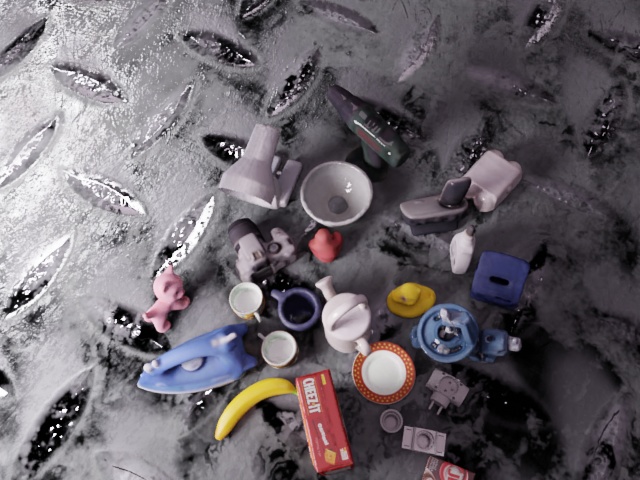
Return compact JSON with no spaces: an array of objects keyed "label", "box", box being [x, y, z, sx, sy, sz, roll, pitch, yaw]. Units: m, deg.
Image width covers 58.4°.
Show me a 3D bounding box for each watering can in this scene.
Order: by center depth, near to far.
[{"label":"watering can","box":[0.049,0.154,1.158,0.172,0.194,0.101,34,73,16]}]

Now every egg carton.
[{"label":"egg carton","box":[0.395,-0.137,1.331,0.107,0.069,0.150,38,74,17]}]

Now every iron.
[{"label":"iron","box":[-0.267,0.245,1.165,0.258,0.141,0.118,-19,67,-5]}]

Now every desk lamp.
[{"label":"desk lamp","box":[-0.131,-0.150,1.289,0.117,0.214,0.203,16,69,11]}]

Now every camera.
[{"label":"camera","box":[-0.139,0.008,1.283,0.143,0.101,0.136,-28,68,-9]}]

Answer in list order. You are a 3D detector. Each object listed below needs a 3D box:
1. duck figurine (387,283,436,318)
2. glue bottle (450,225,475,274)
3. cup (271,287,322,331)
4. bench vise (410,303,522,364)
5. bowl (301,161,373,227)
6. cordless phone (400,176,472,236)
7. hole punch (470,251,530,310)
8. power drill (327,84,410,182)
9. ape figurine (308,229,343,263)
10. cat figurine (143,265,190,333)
[{"label":"duck figurine","box":[0.197,0.120,1.223,0.104,0.086,0.077,-5,66,1]},{"label":"glue bottle","box":[0.307,0.010,1.216,0.037,0.173,0.078,-1,67,4]},{"label":"cup","box":[-0.051,0.151,1.219,0.117,0.095,0.092,29,71,15]},{"label":"bench vise","box":[0.289,0.171,1.122,0.207,0.220,0.121,-8,66,0]},{"label":"bowl","box":[0.040,-0.095,1.331,0.167,0.075,0.167,-1,67,3]},{"label":"cordless phone","box":[0.255,-0.089,1.255,0.147,0.185,0.094,-12,66,-2]},{"label":"hole punch","box":[0.384,0.086,1.223,0.108,0.091,0.101,16,68,10]},{"label":"power drill","box":[0.104,-0.229,1.312,0.229,0.208,0.076,41,75,18]},{"label":"ape figurine","box":[0.012,0.005,1.280,0.077,0.092,0.076,-1,67,3]},{"label":"cat figurine","box":[-0.336,0.124,1.235,0.067,0.118,0.128,30,72,15]}]
